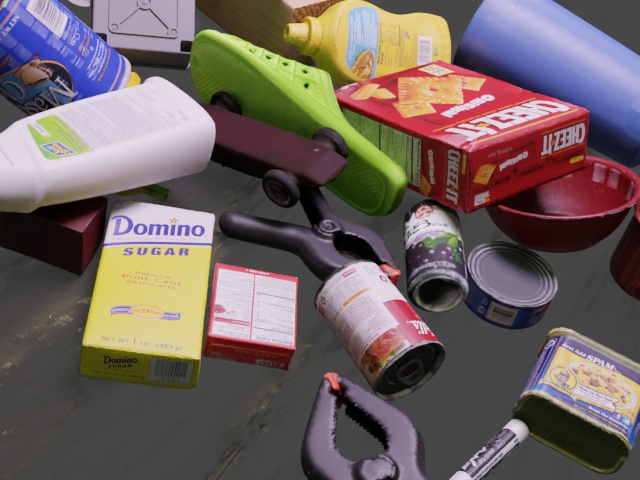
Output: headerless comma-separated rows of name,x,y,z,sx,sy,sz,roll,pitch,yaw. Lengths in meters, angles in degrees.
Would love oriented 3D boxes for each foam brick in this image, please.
foam brick,-0.228,-0.015,0.913,0.078,0.053,0.051,20,41,4

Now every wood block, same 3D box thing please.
wood block,-0.073,-0.289,1.233,0.090,0.090,0.206,-26,55,-37

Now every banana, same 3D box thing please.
banana,-0.197,-0.102,1.033,0.069,0.037,0.198,9,41,-28

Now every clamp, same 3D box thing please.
clamp,-0.006,0.001,0.976,0.120,0.039,0.172,-29,51,-31
clamp,0.053,0.181,0.787,0.164,0.036,0.210,-10,44,-9

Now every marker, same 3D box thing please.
marker,0.124,0.179,0.835,0.020,0.020,0.120,38,46,23

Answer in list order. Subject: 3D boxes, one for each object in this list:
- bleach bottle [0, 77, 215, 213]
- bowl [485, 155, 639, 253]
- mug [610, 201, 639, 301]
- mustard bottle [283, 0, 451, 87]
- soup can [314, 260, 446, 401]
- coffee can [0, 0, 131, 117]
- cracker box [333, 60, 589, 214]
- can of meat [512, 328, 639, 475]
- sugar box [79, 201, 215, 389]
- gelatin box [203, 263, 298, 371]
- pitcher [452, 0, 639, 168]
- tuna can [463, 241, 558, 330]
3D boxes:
bleach bottle,-0.211,-0.076,0.899,0.103,0.068,0.250,37,37,29
bowl,0.228,-0.032,1.035,0.162,0.055,0.162,-2,26,1
mug,0.328,0.016,1.028,0.093,0.082,0.117,28,43,14
mustard bottle,0.050,-0.211,1.169,0.191,0.058,0.096,6,85,-26
soup can,0.048,0.074,0.889,0.068,0.069,0.102,-14,49,-30
coffee can,-0.260,-0.171,0.986,0.140,0.103,0.103,41,27,-37
cracker box,0.132,-0.111,1.063,0.163,0.072,0.214,-21,32,-31
can of meat,0.219,0.134,0.886,0.102,0.057,0.083,27,44,13
sugar box,-0.140,0.041,0.885,0.093,0.048,0.176,8,43,-9
gelatin box,-0.057,0.065,0.896,0.073,0.030,0.089,10,41,-9
pitcher,0.274,-0.177,1.203,0.243,0.149,0.144,34,29,15
tuna can,0.173,0.042,0.989,0.086,0.034,0.086,9,41,-8
